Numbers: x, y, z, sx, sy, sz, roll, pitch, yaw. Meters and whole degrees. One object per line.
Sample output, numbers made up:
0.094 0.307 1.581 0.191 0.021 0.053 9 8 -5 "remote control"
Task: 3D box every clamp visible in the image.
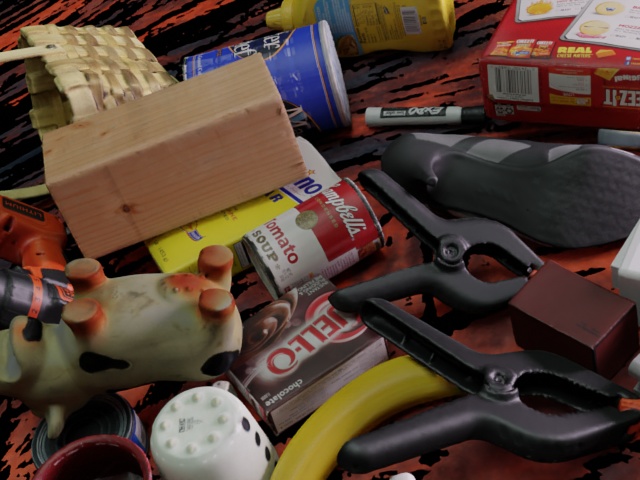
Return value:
0.116 0.102 0.741 0.210 0.036 0.164 4 37 -2 "clamp"
0.091 0.022 0.829 0.171 0.039 0.120 20 76 8 "clamp"

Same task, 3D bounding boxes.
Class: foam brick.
0.185 0.062 0.780 0.053 0.051 0.078 -41 48 -20 "foam brick"

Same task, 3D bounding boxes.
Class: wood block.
-0.126 -0.073 0.928 0.206 0.091 0.090 -21 36 -2 "wood block"

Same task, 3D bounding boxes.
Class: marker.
0.102 -0.117 1.005 0.121 0.020 0.020 2 48 20 "marker"

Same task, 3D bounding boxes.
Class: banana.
0.028 0.137 0.772 0.197 0.037 0.070 -32 45 -13 "banana"

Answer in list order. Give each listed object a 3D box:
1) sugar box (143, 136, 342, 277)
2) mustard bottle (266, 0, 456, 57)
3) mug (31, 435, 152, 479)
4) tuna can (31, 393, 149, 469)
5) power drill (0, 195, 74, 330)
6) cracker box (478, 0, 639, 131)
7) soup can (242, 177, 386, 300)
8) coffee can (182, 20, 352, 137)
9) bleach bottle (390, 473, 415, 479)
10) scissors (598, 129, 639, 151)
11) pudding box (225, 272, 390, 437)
-0.069 -0.021 0.954 0.176 0.048 0.093 -30 44 -9 "sugar box"
0.037 -0.232 1.085 0.192 0.096 0.058 -2 47 18 "mustard bottle"
-0.159 0.200 0.743 0.117 0.081 0.093 -18 44 2 "mug"
-0.178 0.158 0.825 0.086 0.033 0.086 -10 45 10 "tuna can"
-0.257 0.026 0.896 0.057 0.184 0.188 -54 40 10 "power drill"
0.254 -0.185 0.966 0.164 0.072 0.213 7 42 25 "cracker box"
-0.006 0.001 0.894 0.102 0.068 0.069 -29 45 -9 "soup can"
-0.049 -0.143 1.024 0.140 0.103 0.103 -13 44 7 "coffee can"
-0.048 0.231 0.691 0.251 0.068 0.102 -16 43 8 "bleach bottle"
0.322 -0.075 0.882 0.201 0.016 0.096 5 6 -6 "scissors"
-0.016 0.087 0.834 0.113 0.039 0.090 -34 46 -15 "pudding box"
